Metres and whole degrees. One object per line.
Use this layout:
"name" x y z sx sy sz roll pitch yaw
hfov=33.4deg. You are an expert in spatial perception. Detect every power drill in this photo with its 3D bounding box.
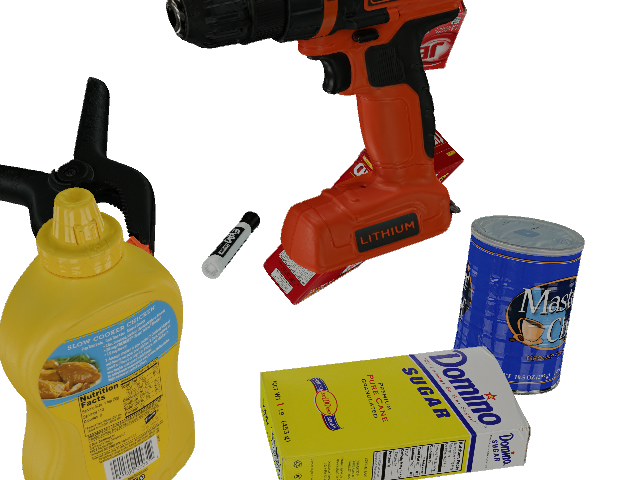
"power drill" 0.010 -0.078 0.601 0.184 0.188 0.057 -17 33 -22

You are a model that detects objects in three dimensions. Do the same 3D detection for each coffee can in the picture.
"coffee can" 0.182 0.058 0.991 0.103 0.140 0.103 5 17 -2

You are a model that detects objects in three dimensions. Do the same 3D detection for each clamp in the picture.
"clamp" -0.185 -0.048 0.824 0.210 0.036 0.164 35 58 29

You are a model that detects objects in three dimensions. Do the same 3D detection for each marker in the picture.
"marker" -0.085 0.002 1.047 0.020 0.020 0.121 0 25 18

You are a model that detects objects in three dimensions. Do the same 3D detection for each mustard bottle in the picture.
"mustard bottle" -0.116 0.057 0.553 0.096 0.192 0.058 -24 43 -30

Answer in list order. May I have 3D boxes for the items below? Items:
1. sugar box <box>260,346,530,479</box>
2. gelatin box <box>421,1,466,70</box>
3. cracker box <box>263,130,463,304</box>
"sugar box" 0.050 0.126 0.763 0.176 0.048 0.093 -8 36 -9
"gelatin box" 0.062 -0.159 0.831 0.089 0.030 0.073 -9 -24 -12
"cracker box" 0.048 -0.033 1.257 0.214 0.072 0.163 -48 -12 35
